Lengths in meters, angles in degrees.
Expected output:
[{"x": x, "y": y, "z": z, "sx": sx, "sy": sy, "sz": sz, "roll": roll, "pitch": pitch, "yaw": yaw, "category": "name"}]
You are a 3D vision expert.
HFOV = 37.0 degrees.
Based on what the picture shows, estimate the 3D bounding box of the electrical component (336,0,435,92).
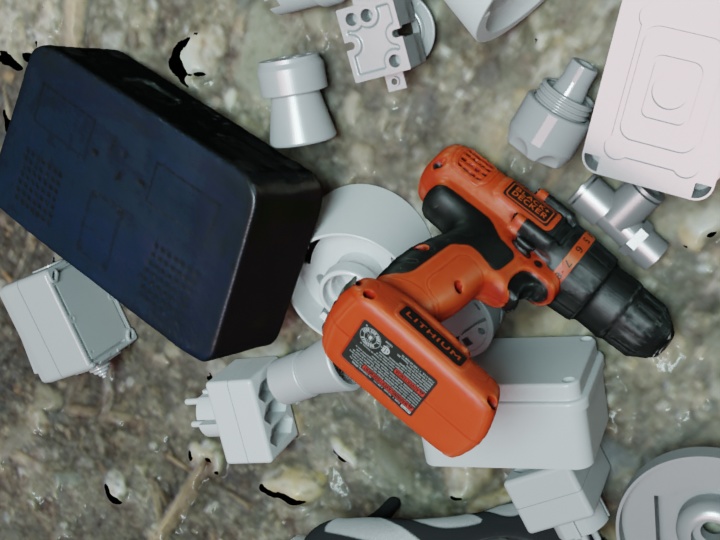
[{"x": 0.018, "y": -0.144, "z": 0.659, "sx": 0.048, "sy": 0.055, "sz": 0.066, "roll": -10, "pitch": 104, "yaw": 26, "category": "electrical component"}]

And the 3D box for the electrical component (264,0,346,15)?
[{"x": -0.035, "y": -0.183, "z": 0.678, "sx": 0.046, "sy": 0.040, "sz": 0.040, "roll": -7, "pitch": 105, "yaw": 32, "category": "electrical component"}]

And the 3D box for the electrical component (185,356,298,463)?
[{"x": -0.096, "y": 0.105, "z": 0.802, "sx": 0.077, "sy": 0.047, "sz": 0.065, "roll": -6, "pitch": 106, "yaw": 25, "category": "electrical component"}]

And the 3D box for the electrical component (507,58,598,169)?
[{"x": 0.119, "y": -0.096, "z": 0.641, "sx": 0.043, "sy": 0.043, "sz": 0.062, "roll": 33, "pitch": 117, "yaw": 9, "category": "electrical component"}]

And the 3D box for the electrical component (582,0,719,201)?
[{"x": 0.178, "y": -0.105, "z": 0.605, "sx": 0.078, "sy": 0.057, "sz": 0.113, "roll": 18, "pitch": 115, "yaw": 16, "category": "electrical component"}]

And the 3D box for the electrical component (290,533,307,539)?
[{"x": -0.035, "y": 0.248, "z": 0.801, "sx": 0.064, "sy": 0.099, "sz": 0.099, "roll": 17, "pitch": 114, "yaw": 23, "category": "electrical component"}]

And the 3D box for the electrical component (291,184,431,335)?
[{"x": 0.000, "y": 0.000, "z": 0.728, "sx": 0.099, "sy": 0.064, "sz": 0.099, "roll": 9, "pitch": 124, "yaw": 14, "category": "electrical component"}]

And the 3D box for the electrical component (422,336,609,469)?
[{"x": 0.098, "y": 0.084, "z": 0.694, "sx": 0.113, "sy": 0.078, "sz": 0.057, "roll": -3, "pitch": 110, "yaw": 24, "category": "electrical component"}]

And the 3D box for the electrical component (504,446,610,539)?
[{"x": 0.139, "y": 0.151, "z": 0.708, "sx": 0.047, "sy": 0.066, "sz": 0.076, "roll": -24, "pitch": 97, "yaw": 28, "category": "electrical component"}]

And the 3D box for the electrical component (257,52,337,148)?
[{"x": -0.042, "y": -0.111, "z": 0.702, "sx": 0.045, "sy": 0.045, "sz": 0.055, "roll": -3, "pitch": 107, "yaw": 24, "category": "electrical component"}]

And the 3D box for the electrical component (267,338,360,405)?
[{"x": -0.034, "y": 0.072, "z": 0.768, "sx": 0.065, "sy": 0.044, "sz": 0.044, "roll": -22, "pitch": 99, "yaw": 33, "category": "electrical component"}]

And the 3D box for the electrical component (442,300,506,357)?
[{"x": 0.068, "y": 0.021, "z": 0.696, "sx": 0.055, "sy": 0.047, "sz": 0.055, "roll": 15, "pitch": 126, "yaw": 22, "category": "electrical component"}]

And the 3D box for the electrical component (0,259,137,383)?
[{"x": -0.223, "y": 0.042, "z": 0.825, "sx": 0.061, "sy": 0.062, "sz": 0.096, "roll": -19, "pitch": 100, "yaw": 27, "category": "electrical component"}]

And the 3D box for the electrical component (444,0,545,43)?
[{"x": 0.082, "y": -0.186, "z": 0.590, "sx": 0.060, "sy": 0.108, "sz": 0.108, "roll": 47, "pitch": 119, "yaw": 9, "category": "electrical component"}]
